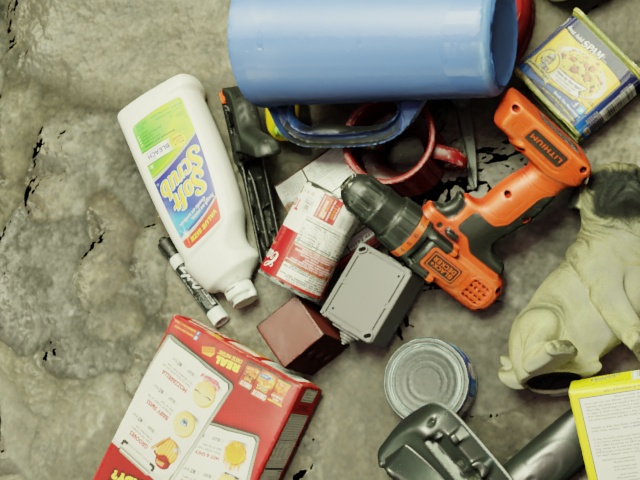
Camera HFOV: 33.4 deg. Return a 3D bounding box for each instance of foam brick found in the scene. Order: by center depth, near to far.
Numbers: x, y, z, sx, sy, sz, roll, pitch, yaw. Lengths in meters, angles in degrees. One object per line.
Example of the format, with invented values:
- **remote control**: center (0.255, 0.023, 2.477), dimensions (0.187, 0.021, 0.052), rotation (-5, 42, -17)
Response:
- **foam brick**: center (-0.016, 0.095, 1.050), dimensions (0.053, 0.078, 0.051), rotation (-39, 67, 9)

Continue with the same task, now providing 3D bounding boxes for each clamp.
- **clamp**: center (-0.070, -0.083, 1.098), dimensions (0.036, 0.164, 0.210), rotation (-10, 39, -11)

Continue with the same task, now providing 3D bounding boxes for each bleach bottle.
- **bleach bottle**: center (-0.123, -0.046, 1.133), dimensions (0.102, 0.068, 0.251), rotation (-30, 72, 9)

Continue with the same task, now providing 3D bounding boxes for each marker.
- **marker**: center (-0.137, 0.042, 1.140), dimensions (0.020, 0.020, 0.121), rotation (-42, 67, 8)

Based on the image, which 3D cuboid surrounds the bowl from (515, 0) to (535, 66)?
- **bowl**: center (0.141, -0.227, 1.030), dimensions (0.162, 0.055, 0.162), rotation (0, 92, -11)

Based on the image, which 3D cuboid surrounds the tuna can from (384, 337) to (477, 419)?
- **tuna can**: center (0.105, 0.136, 1.018), dimensions (0.086, 0.033, 0.086), rotation (-5, 77, 20)

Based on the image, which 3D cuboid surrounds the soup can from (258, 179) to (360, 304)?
- **soup can**: center (-0.007, 0.001, 1.031), dimensions (0.069, 0.068, 0.102), rotation (28, 92, 24)

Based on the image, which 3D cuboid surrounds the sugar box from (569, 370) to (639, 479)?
- **sugar box**: center (0.277, 0.201, 0.907), dimensions (0.093, 0.048, 0.176), rotation (-12, 95, 18)

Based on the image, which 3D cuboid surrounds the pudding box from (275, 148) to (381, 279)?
- **pudding box**: center (0.017, -0.031, 1.087), dimensions (0.090, 0.039, 0.113), rotation (-34, 71, 12)

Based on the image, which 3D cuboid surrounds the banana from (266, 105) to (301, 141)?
- **banana**: center (-0.035, -0.179, 1.126), dimensions (0.037, 0.070, 0.198), rotation (7, 64, -13)

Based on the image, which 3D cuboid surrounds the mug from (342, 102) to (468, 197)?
- **mug**: center (0.089, -0.087, 1.048), dimensions (0.117, 0.081, 0.093), rotation (12, 82, 23)

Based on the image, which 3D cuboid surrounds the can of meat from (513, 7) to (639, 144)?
- **can of meat**: center (0.247, -0.155, 1.017), dimensions (0.084, 0.057, 0.102), rotation (-42, 67, 10)

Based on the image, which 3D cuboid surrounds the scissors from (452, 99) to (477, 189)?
- **scissors**: center (0.126, -0.152, 1.084), dimensions (0.096, 0.016, 0.202), rotation (5, 80, 23)

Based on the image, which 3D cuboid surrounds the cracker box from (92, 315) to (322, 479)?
- **cracker box**: center (-0.116, 0.206, 1.068), dimensions (0.164, 0.072, 0.214), rotation (25, 89, 25)

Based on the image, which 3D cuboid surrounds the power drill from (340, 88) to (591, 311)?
- **power drill**: center (0.137, -0.046, 0.976), dimensions (0.184, 0.057, 0.188), rotation (37, 112, -14)

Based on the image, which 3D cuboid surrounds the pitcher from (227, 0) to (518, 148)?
- **pitcher**: center (0.050, -0.174, 0.968), dimensions (0.243, 0.149, 0.145), rotation (5, 68, 24)
